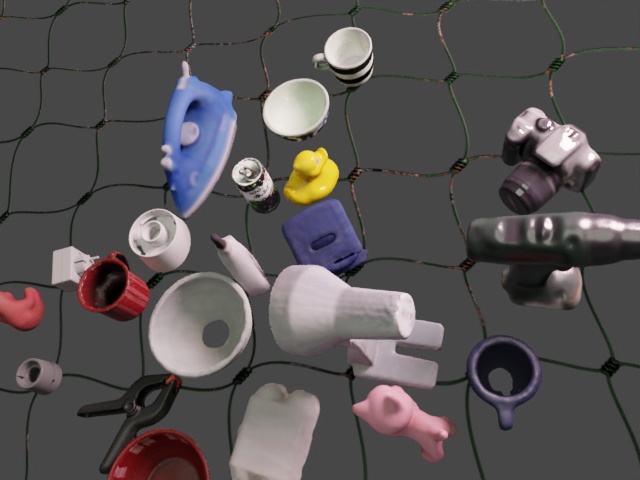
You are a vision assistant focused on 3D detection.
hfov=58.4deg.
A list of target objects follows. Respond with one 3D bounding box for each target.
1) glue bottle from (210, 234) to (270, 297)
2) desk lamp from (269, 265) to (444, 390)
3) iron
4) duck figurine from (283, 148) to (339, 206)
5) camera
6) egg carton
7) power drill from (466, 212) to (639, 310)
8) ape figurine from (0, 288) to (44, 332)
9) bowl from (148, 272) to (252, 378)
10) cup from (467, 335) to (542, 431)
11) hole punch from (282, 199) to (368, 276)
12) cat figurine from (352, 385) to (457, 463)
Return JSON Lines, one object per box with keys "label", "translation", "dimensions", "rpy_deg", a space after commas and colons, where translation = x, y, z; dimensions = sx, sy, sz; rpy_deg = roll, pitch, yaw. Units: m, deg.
{"label": "glue bottle", "translation": [-0.129, 0.028, 0.878], "dimensions": [0.037, 0.173, 0.078], "rpy_deg": [-32, 62, -1]}
{"label": "desk lamp", "translation": [0.056, 0.115, 0.769], "dimensions": [0.202, 0.214, 0.118], "rpy_deg": [6, 68, 17]}
{"label": "iron", "translation": [-0.238, -0.181, 1.018], "dimensions": [0.118, 0.142, 0.258], "rpy_deg": [2, 67, 15]}
{"label": "duck figurine", "translation": [-0.022, -0.112, 0.964], "dimensions": [0.104, 0.086, 0.077], "rpy_deg": [-40, 63, -5]}
{"label": "camera", "translation": [0.326, -0.115, 0.867], "dimensions": [0.137, 0.101, 0.143], "rpy_deg": [-42, 63, -6]}
{"label": "egg carton", "translation": [-0.063, 0.282, 0.806], "dimensions": [0.107, 0.069, 0.150], "rpy_deg": [9, 69, 18]}
{"label": "power drill", "translation": [0.309, 0.024, 0.748], "dimensions": [0.229, 0.209, 0.075], "rpy_deg": [4, 67, 16]}
{"label": "ape figurine", "translation": [-0.529, 0.116, 0.987], "dimensions": [0.078, 0.092, 0.076], "rpy_deg": [-23, 63, 4]}
{"label": "bowl", "translation": [-0.176, 0.139, 0.896], "dimensions": [0.167, 0.075, 0.167], "rpy_deg": [-5, 65, 12]}
{"label": "cup", "translation": [0.241, 0.193, 0.754], "dimensions": [0.091, 0.095, 0.118], "rpy_deg": [-2, 66, 14]}
{"label": "hole punch", "translation": [0.008, 0.003, 0.901], "dimensions": [0.108, 0.091, 0.101], "rpy_deg": [-27, 63, 1]}
{"label": "cat figurine", "translation": [0.112, 0.235, 0.755], "dimensions": [0.127, 0.118, 0.067], "rpy_deg": [22, 74, 22]}
